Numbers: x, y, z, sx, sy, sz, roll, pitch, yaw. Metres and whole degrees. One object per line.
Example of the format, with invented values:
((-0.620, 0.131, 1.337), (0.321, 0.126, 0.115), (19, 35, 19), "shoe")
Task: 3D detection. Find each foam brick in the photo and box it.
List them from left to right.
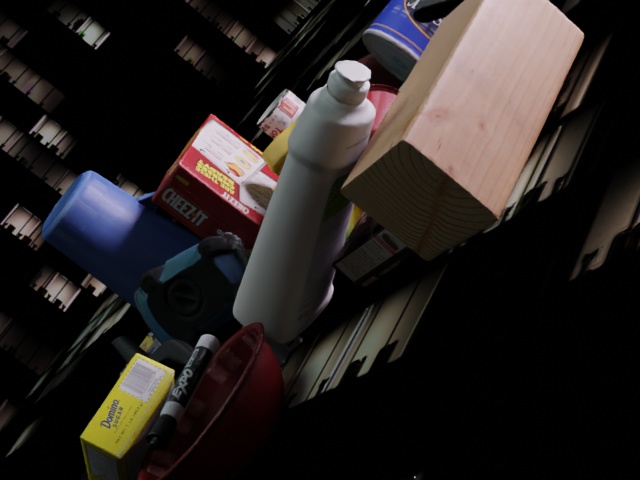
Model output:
((0.065, -0.168, 1.234), (0.051, 0.078, 0.053), (-53, 13, -11), "foam brick")

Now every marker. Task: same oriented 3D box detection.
((-0.111, 0.124, 0.867), (0.020, 0.020, 0.121), (-42, 15, 39), "marker")

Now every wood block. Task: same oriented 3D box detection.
((0.112, -0.098, 0.806), (0.091, 0.090, 0.205), (-36, 20, 54), "wood block")

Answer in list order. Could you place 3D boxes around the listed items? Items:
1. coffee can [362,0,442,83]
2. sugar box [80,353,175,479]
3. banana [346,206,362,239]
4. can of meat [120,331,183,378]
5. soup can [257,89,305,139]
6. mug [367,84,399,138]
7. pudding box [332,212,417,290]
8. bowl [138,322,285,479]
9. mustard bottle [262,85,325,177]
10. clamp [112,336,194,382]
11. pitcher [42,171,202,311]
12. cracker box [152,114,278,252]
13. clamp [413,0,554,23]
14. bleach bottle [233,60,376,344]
((0.128, -0.245, 1.164), (0.140, 0.102, 0.103), (-52, 11, -5), "coffee can")
((-0.169, 0.184, 0.958), (0.093, 0.048, 0.176), (-58, -9, -33), "sugar box")
((0.005, -0.013, 1.085), (0.069, 0.037, 0.198), (-53, 11, -17), "banana")
((-0.203, 0.152, 1.329), (0.084, 0.057, 0.102), (-55, 11, -7), "can of meat")
((-0.028, -0.153, 1.487), (0.068, 0.102, 0.068), (-48, 12, 13), "soup can")
((0.041, -0.085, 1.024), (0.117, 0.093, 0.081), (-23, 28, 23), "mug")
((0.066, -0.022, 0.868), (0.090, 0.039, 0.113), (-39, 17, 47), "pudding box")
((-0.077, 0.146, 0.859), (0.162, 0.055, 0.162), (-49, 11, 13), "bowl")
((0.021, -0.148, 1.316), (0.192, 0.096, 0.058), (-47, 51, 16), "mustard bottle")
((-0.191, 0.157, 1.208), (0.210, 0.036, 0.164), (-31, 45, 38), "clamp")
((-0.229, 0.010, 1.397), (0.145, 0.242, 0.149), (-32, 27, 49), "pitcher")
((-0.114, -0.062, 1.376), (0.072, 0.164, 0.213), (-49, 11, 22), "cracker box")
((0.172, -0.240, 1.022), (0.171, 0.120, 0.039), (-47, -30, 2), "clamp")
((-0.003, -0.034, 0.859), (0.102, 0.068, 0.251), (-46, -19, -49), "bleach bottle")
